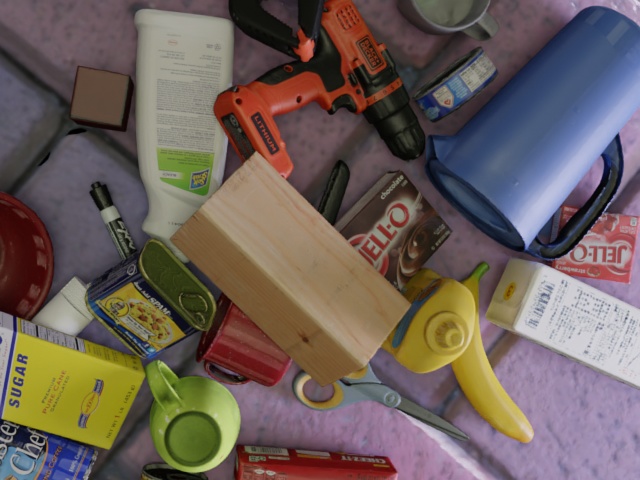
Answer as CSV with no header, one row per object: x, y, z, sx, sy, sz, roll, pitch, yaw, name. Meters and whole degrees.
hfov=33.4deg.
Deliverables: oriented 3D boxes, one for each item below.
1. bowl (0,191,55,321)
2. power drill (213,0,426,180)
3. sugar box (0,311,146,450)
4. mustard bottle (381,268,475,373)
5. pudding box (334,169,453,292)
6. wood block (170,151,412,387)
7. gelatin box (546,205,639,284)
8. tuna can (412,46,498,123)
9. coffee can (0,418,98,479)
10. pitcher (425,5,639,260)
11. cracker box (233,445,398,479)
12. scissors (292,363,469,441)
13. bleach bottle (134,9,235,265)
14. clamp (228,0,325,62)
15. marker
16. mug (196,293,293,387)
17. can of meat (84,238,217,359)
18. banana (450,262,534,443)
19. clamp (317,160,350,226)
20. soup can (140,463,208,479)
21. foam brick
-0.343,0.022,1.033,0.161,0.055,0.162,-10,111,-29,bowl
0.003,-0.126,1.058,0.187,0.057,0.184,-36,100,-25,power drill
-0.268,0.134,1.032,0.176,0.048,0.093,21,103,-25,sugar box
0.106,0.080,1.033,0.058,0.192,0.096,36,88,-8,mustard bottle
0.066,-0.002,1.085,0.113,0.039,0.090,-47,108,-16,pudding box
-0.029,0.030,1.007,0.206,0.091,0.090,45,57,-6,wood block
0.289,0.005,1.131,0.089,0.030,0.073,9,92,-6,gelatin box
0.137,-0.157,1.079,0.086,0.086,0.033,-38,98,-3,tuna can
-0.302,0.227,1.040,0.140,0.103,0.103,24,90,-7,coffee can
0.237,-0.108,1.076,0.243,0.149,0.145,-47,56,-5,pitcher
-0.015,0.326,1.092,0.164,0.072,0.214,6,93,-6,cracker box
0.055,0.175,1.121,0.201,0.016,0.096,44,89,-6,scissors
-0.144,-0.096,1.063,0.102,0.068,0.251,5,94,-10,bleach bottle
-0.065,-0.255,1.039,0.164,0.036,0.210,-20,64,-1,clamp
-0.202,-0.003,1.083,0.020,0.020,0.121,-25,95,-5,marker
-0.074,0.104,1.074,0.081,0.093,0.117,26,121,-12,mug
-0.167,0.061,1.048,0.084,0.057,0.102,-31,115,26,can of meat
0.171,0.126,1.120,0.069,0.037,0.198,-15,94,-5,banana
-0.007,0.001,1.095,0.120,0.039,0.171,-19,98,-5,clamp
-0.155,0.285,1.077,0.068,0.068,0.102,11,92,-7,soup can
-0.213,-0.137,1.046,0.053,0.078,0.051,9,91,-9,foam brick
